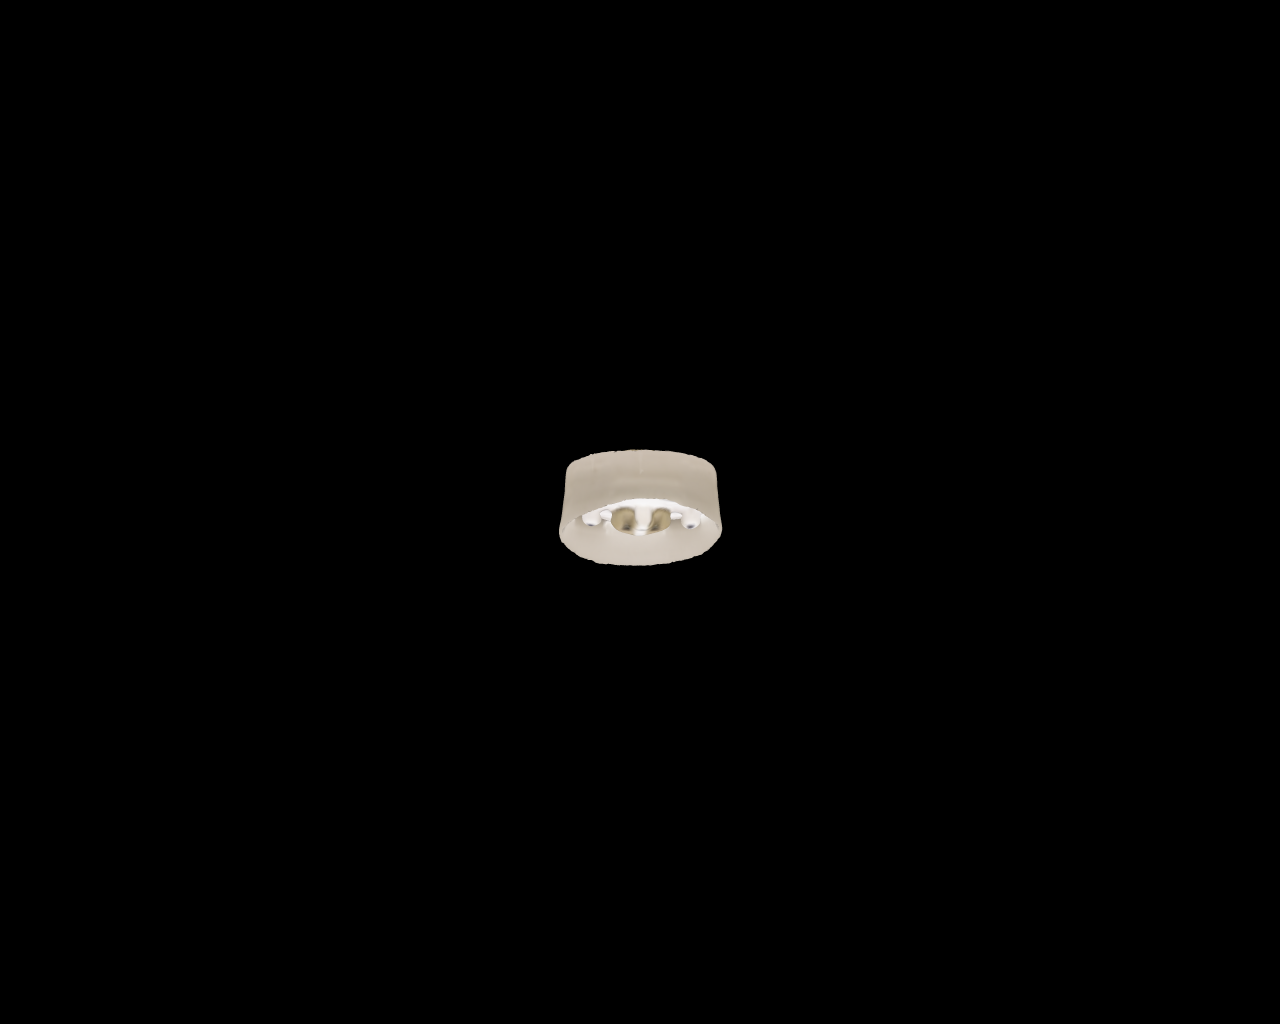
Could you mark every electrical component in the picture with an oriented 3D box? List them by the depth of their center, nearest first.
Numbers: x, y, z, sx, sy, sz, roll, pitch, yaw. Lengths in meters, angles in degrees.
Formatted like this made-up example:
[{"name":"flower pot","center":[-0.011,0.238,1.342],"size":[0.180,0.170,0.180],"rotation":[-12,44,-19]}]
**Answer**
[{"name":"electrical component","center":[0.001,-0.003,0.650],"size":[0.099,0.064,0.099],"rotation":[0,-11,0]}]
